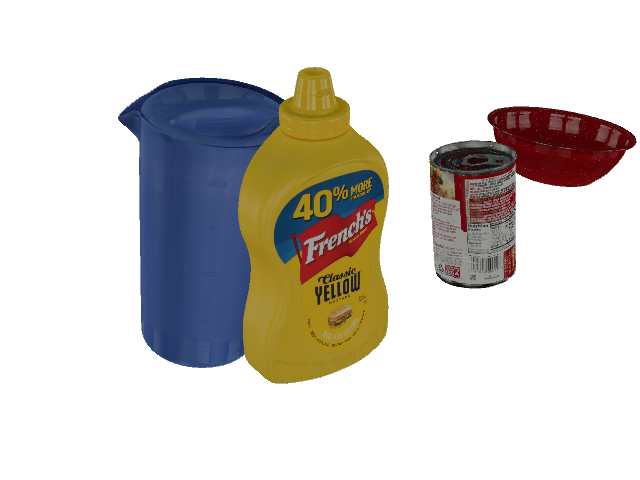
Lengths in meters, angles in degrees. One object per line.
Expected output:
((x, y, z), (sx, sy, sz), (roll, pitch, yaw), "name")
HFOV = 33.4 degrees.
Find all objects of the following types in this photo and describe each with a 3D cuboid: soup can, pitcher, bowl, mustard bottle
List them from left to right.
((-0.088, -0.009, 0.940), (0.144, 0.243, 0.149), (-19, 41, -37), "pitcher")
((-0.003, -0.011, 0.643), (0.096, 0.192, 0.058), (-18, 33, -28), "mustard bottle")
((0.123, -0.021, 0.856), (0.068, 0.102, 0.068), (-4, 25, 2), "soup can")
((0.259, -0.100, 1.173), (0.162, 0.055, 0.162), (6, 22, -3), "bowl")
